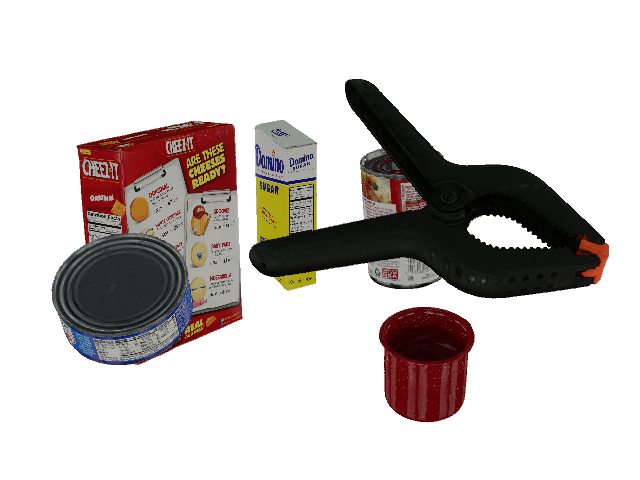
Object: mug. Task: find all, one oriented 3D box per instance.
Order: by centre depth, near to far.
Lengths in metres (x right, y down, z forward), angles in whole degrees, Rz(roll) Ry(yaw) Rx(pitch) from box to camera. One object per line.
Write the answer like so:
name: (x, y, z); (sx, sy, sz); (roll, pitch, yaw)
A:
mug: (0.112, 0.120, 1.069); (0.093, 0.081, 0.117); (23, 40, 34)

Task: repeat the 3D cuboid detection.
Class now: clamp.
clamp: (0.070, -0.011, 0.665); (0.210, 0.164, 0.036); (25, -29, 18)

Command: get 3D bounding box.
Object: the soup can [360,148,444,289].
soup can: (0.070, -0.019, 0.880); (0.068, 0.102, 0.068); (-4, 24, 2)

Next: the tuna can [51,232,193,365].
tuna can: (-0.125, 0.037, 0.680); (0.086, 0.086, 0.034); (0, -44, 4)

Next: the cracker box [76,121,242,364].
cracker box: (-0.158, -0.003, 1.077); (0.072, 0.214, 0.163); (8, 18, 35)

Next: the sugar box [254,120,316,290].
sugar box: (-0.041, -0.041, 1.232); (0.048, 0.176, 0.093); (-14, 27, -22)
